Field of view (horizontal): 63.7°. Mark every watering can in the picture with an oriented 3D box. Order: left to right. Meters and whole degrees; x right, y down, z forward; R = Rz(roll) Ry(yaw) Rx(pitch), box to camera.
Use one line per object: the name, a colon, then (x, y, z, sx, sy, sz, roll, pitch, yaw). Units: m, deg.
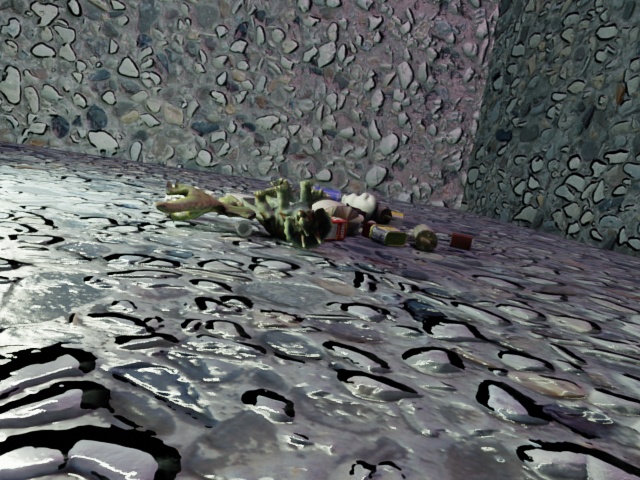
watering can: (0.006, -0.092, 1.837, 0.347, 0.103, 0.226, 8, 10, -18)

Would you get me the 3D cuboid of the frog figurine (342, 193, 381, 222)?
frog figurine: (0.175, -0.156, 2.284, 0.159, 0.134, 0.125, 27, 35, -7)

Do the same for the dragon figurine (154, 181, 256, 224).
dragon figurine: (-0.298, -0.094, 1.435, 0.243, 0.121, 0.413, 5, 9, -5)
